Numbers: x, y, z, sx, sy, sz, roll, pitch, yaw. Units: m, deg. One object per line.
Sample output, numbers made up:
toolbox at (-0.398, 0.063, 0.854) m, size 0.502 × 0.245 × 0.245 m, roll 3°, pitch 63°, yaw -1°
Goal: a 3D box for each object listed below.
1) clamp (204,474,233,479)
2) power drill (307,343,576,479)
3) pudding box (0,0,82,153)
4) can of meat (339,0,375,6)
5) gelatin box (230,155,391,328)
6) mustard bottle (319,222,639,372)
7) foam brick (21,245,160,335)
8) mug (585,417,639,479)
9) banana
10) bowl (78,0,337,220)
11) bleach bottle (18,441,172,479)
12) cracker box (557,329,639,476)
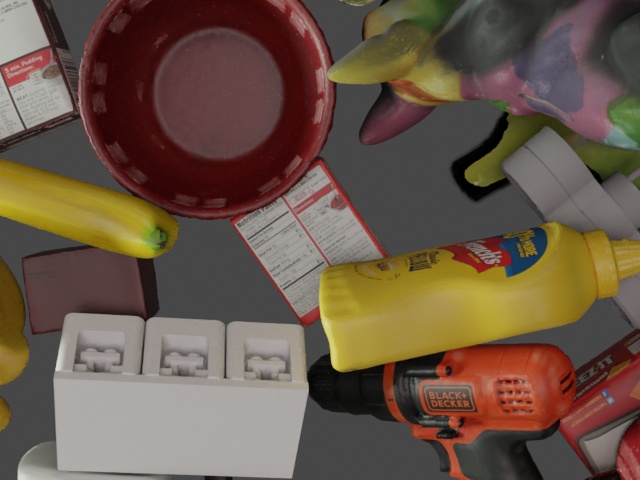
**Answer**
clamp at (-0.058, 0.225, 0.722) m, size 0.120 × 0.039 × 0.171 m, roll 36°, pitch 96°, yaw 2°
power drill at (0.085, 0.152, 0.677) m, size 0.185 × 0.057 × 0.187 m, roll -5°, pitch 107°, yaw 38°
pudding box at (-0.213, -0.118, 0.700) m, size 0.090 × 0.039 × 0.113 m, roll -21°, pitch 92°, yaw 6°
can of meat at (-0.002, -0.184, 0.658) m, size 0.102 × 0.084 × 0.057 m, roll 23°, pitch 100°, yaw -2°
gelatin box at (-0.005, 0.001, 0.704) m, size 0.073 × 0.030 × 0.089 m, roll -35°, pitch 94°, yaw 6°
mustard bottle at (0.098, 0.028, 0.636) m, size 0.191 × 0.096 × 0.058 m, roll -12°, pitch 104°, yaw 6°
foam brick at (-0.149, 0.029, 0.703) m, size 0.078 × 0.051 × 0.053 m, roll -7°, pitch 94°, yaw 3°
mug at (0.204, 0.142, 0.607) m, size 0.117 × 0.081 × 0.093 m, roll -11°, pitch 96°, yaw 5°
banana at (-0.159, -0.024, 0.661) m, size 0.198 × 0.069 × 0.037 m, roll 15°, pitch 76°, yaw 24°
bowl at (-0.069, -0.095, 0.686) m, size 0.162 × 0.055 × 0.162 m, roll 0°, pitch 95°, yaw 3°
bleach bottle at (-0.157, 0.268, 0.720) m, size 0.102 × 0.068 × 0.251 m, roll 6°, pitch 98°, yaw 3°
cracker box at (0.270, 0.144, 0.682) m, size 0.164 × 0.072 × 0.213 m, roll -37°, pitch 93°, yaw 6°
